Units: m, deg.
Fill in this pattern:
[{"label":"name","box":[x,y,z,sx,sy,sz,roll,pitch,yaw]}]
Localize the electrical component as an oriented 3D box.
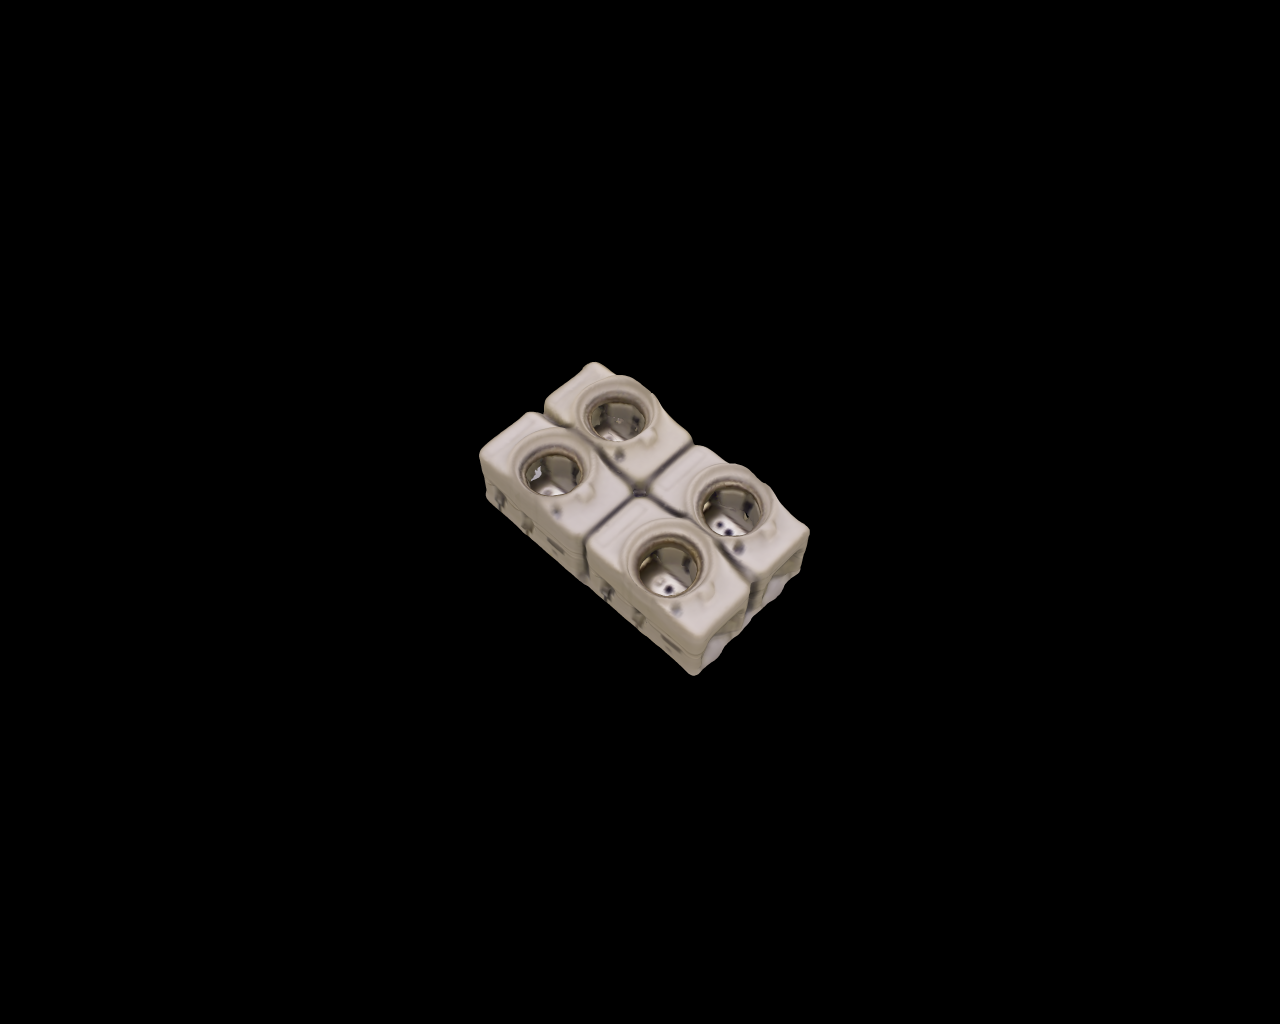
[{"label":"electrical component","box":[0.001,-0.003,0.650,0.186,0.105,0.060,39,-24,22]}]
